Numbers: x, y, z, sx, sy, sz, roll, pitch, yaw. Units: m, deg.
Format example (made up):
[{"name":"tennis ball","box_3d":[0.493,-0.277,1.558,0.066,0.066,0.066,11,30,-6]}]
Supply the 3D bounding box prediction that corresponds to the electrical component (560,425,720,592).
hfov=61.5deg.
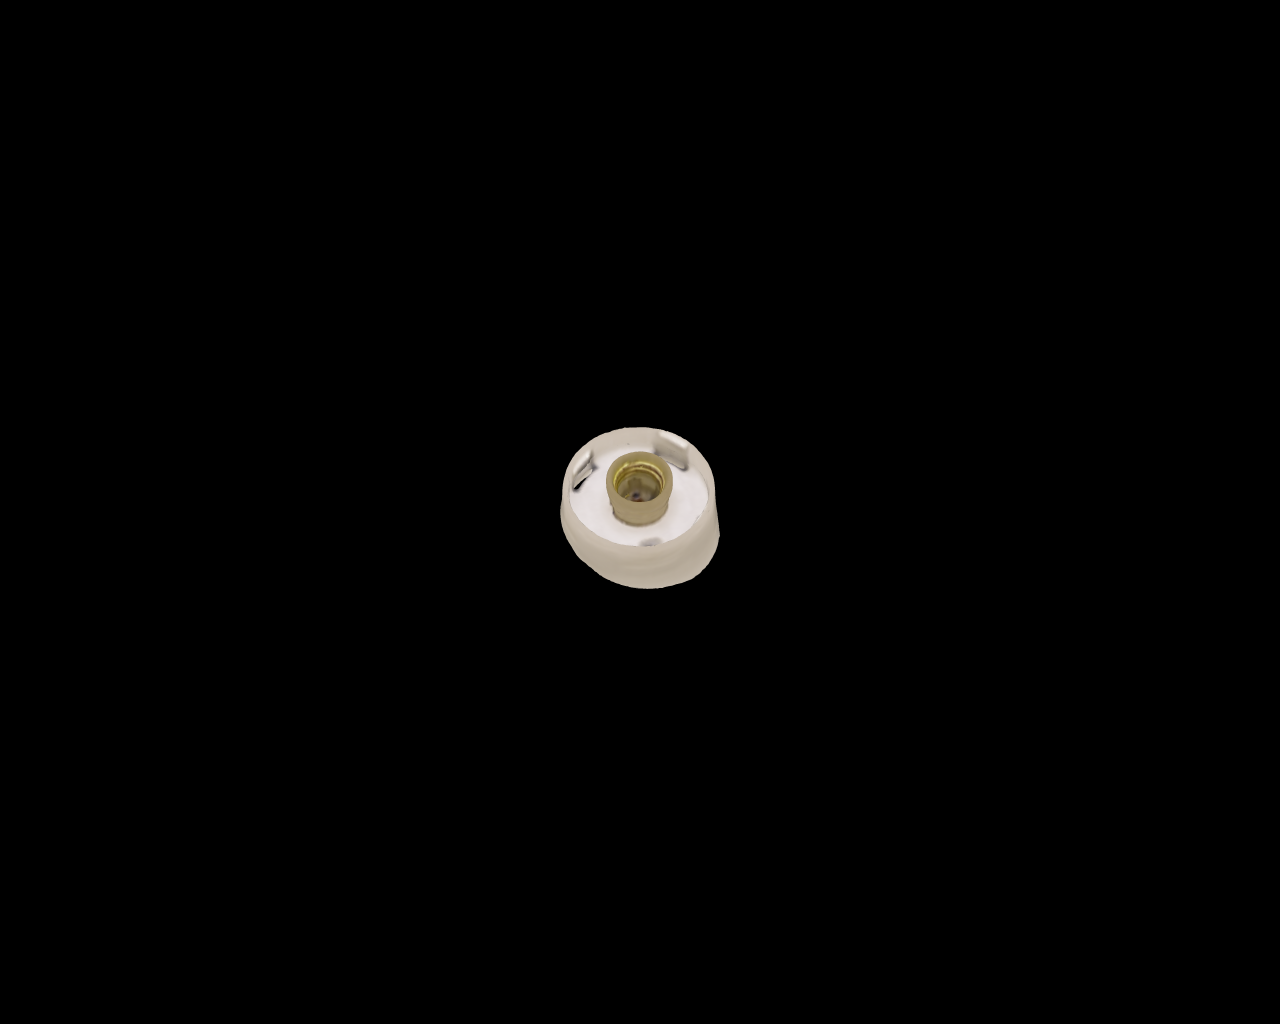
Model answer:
[{"name":"electrical component","box_3d":[0.001,-0.003,0.650,0.099,0.099,0.064,0,-36,0]}]
